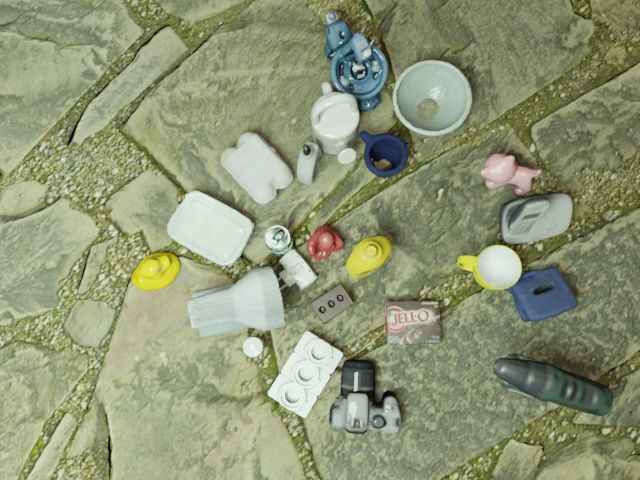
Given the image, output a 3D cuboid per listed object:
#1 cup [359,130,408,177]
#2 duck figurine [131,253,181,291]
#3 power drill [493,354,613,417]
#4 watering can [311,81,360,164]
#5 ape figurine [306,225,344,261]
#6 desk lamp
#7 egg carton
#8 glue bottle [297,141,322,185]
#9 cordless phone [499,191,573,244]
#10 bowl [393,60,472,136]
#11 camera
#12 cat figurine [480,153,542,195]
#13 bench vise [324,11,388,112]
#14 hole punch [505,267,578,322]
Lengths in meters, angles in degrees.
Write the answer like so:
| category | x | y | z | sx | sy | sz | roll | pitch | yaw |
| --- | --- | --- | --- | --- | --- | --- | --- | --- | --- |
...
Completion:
| category | x | y | z | sx | sy | sz | roll | pitch | yaw |
| --- | --- | --- | --- | --- | --- | --- | --- | --- | --- |
| cup | 0.126 | -0.178 | 1.208 | 0.117 | 0.095 | 0.092 | 43 | 86 | 6 |
| duck figurine | -0.349 | 0.063 | 1.193 | 0.104 | 0.086 | 0.077 | -29 | 83 | -2 |
| power drill | 0.416 | 0.268 | 1.087 | 0.229 | 0.208 | 0.076 | 17 | 83 | 4 |
| watering can | 0.035 | -0.243 | 1.168 | 0.101 | 0.194 | 0.173 | -37 | 83 | -3 |
| ape figurine | 0.011 | 0.004 | 1.189 | 0.077 | 0.092 | 0.076 | 8 | 83 | 3 |
| desk lamp | -0.165 | 0.131 | 1.115 | 0.203 | 0.213 | 0.118 | -13 | 82 | 0 |
| egg carton | -0.134 | -0.156 | 1.224 | 0.107 | 0.069 | 0.150 | -44 | 84 | -4 |
| glue bottle | -0.023 | -0.167 | 1.171 | 0.037 | 0.173 | 0.078 | 19 | 84 | 4 |
| cordless phone | 0.443 | -0.054 | 1.139 | 0.147 | 0.185 | 0.094 | -14 | 82 | 0 |
| bowl | 0.236 | -0.295 | 1.231 | 0.167 | 0.075 | 0.167 | 0 | 83 | 1 |
| camera | 0.092 | 0.312 | 1.143 | 0.143 | 0.101 | 0.137 | 2 | 83 | 2 |
| cat figurine | 0.392 | -0.143 | 1.186 | 0.127 | 0.118 | 0.067 | 9 | 83 | 3 |
| bench vise | 0.056 | -0.380 | 1.173 | 0.121 | 0.220 | 0.207 | -43 | 83 | -4 |
| hole punch | 0.449 | 0.110 | 1.165 | 0.108 | 0.091 | 0.101 | -20 | 83 | -1 |
